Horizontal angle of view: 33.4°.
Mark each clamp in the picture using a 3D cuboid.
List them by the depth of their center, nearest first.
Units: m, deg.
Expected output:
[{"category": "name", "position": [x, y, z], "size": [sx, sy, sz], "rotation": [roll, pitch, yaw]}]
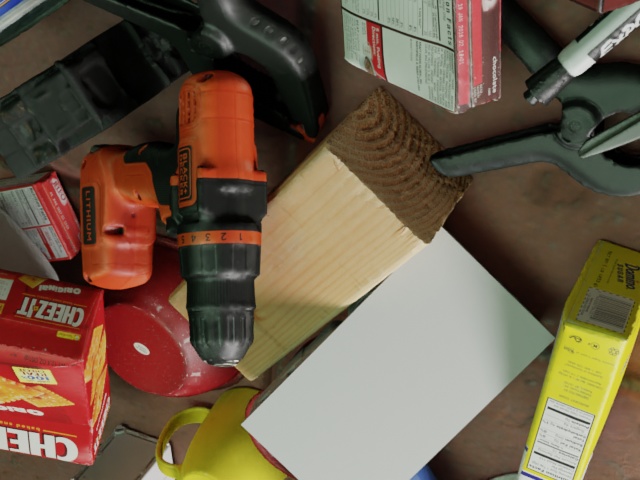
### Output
[{"category": "clamp", "position": [0.149, -0.082, 0.623], "size": [0.172, 0.039, 0.120], "rotation": [11, 122, 20]}, {"category": "clamp", "position": [-0.075, -0.136, 0.680], "size": [0.165, 0.036, 0.209], "rotation": [-3, 141, 42]}]

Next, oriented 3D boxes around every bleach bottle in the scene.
[{"category": "bleach bottle", "position": [-0.338, 0.063, 0.950], "size": [0.251, 0.068, 0.102], "rotation": [-28, 107, 39]}]

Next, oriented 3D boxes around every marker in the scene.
[{"category": "marker", "position": [0.159, -0.116, 0.580], "size": [0.121, 0.020, 0.020], "rotation": [-41, 95, 23]}]

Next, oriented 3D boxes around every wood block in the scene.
[{"category": "wood block", "position": [-0.005, 0.001, 0.739], "size": [0.091, 0.090, 0.206], "rotation": [45, 132, -5]}]

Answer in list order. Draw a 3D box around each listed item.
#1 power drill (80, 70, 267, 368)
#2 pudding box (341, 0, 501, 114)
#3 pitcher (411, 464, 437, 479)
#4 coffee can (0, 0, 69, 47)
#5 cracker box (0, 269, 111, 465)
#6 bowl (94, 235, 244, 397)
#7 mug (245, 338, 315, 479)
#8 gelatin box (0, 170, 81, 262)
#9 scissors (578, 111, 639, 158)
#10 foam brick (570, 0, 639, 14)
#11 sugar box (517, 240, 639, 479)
[{"category": "power drill", "position": [-0.100, -0.008, 0.719], "size": [0.188, 0.057, 0.184], "rotation": [-8, 80, 54]}, {"category": "pudding box", "position": [0.056, -0.133, 0.613], "size": [0.114, 0.039, 0.090], "rotation": [34, 138, 46]}, {"category": "pitcher", "position": [0.075, 0.284, 0.869], "size": [0.149, 0.144, 0.243], "rotation": [-21, 105, 26]}, {"category": "coffee can", "position": [-0.237, -0.210, 0.725], "size": [0.103, 0.102, 0.140], "rotation": [-24, 106, 40]}, {"category": "cracker box", "position": [-0.257, 0.102, 0.855], "size": [0.164, 0.072, 0.214], "rotation": [12, 146, -2]}, {"category": "bowl", "position": [-0.136, 0.077, 0.893], "size": [0.162, 0.055, 0.162], "rotation": [16, 127, 21]}, {"category": "mug", "position": [0.000, 0.137, 0.833], "size": [0.093, 0.081, 0.117], "rotation": [22, 130, 16]}, {"category": "gelatin box", "position": [-0.249, -0.018, 0.913], "size": [0.089, 0.030, 0.073], "rotation": [-7, 116, 33]}, {"category": "scissors", "position": [0.224, -0.107, 0.554], "size": [0.202, 0.016, 0.096], "rotation": [-10, 108, 24]}, {"category": "foam brick", "position": [0.135, -0.158, 0.550], "size": [0.078, 0.052, 0.051], "rotation": [39, 140, 39]}, {"category": "sugar box", "position": [0.170, 0.098, 0.697], "size": [0.048, 0.093, 0.176], "rotation": [18, 129, 20]}]
